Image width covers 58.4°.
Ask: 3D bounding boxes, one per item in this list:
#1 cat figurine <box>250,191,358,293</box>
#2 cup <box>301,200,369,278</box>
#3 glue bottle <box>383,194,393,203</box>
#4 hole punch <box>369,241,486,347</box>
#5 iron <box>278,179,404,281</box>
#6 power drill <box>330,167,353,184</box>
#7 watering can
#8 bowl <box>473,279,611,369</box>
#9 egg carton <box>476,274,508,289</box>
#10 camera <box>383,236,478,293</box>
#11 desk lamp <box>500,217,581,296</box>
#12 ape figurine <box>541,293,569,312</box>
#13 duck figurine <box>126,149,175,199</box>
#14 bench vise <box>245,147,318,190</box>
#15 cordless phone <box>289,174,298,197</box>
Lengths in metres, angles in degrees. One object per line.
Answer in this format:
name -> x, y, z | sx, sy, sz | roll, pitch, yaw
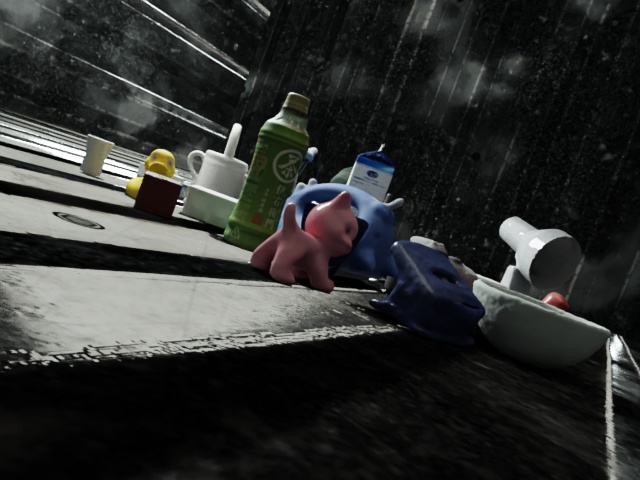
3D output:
cat figurine -> -0.005, -0.007, 0.658 | 0.067, 0.118, 0.128 | 24, 5, 40
cup -> 0.007, 0.003, 0.767 | 0.091, 0.095, 0.118 | 21, 4, 10
glue bottle -> 0.140, -0.032, 1.405 | 0.078, 0.173, 0.037 | 21, 4, 14
hole punch -> 0.129, 0.059, 0.641 | 0.109, 0.091, 0.100 | 18, 5, -38
iron -> 0.011, -0.029, 0.896 | 0.257, 0.141, 0.119 | 23, 4, 34
power drill -> 0.052, -0.085, 1.418 | 0.075, 0.208, 0.230 | 21, 4, 9
watering can -> -0.207, -0.167, 1.302 | 0.173, 0.194, 0.100 | 18, 4, -29
bowl -> 0.260, 0.112, 0.708 | 0.167, 0.075, 0.167 | 20, 4, -1
egg carton -> 0.292, 0.100, 1.117 | 0.151, 0.069, 0.107 | 19, 4, -29
camera -> 0.167, 0.048, 0.945 | 0.143, 0.101, 0.136 | 19, 4, -21
desk lamp -> 0.414, 0.063, 1.196 | 0.118, 0.213, 0.202 | 19, 4, -26
ape figurine -> 0.326, 0.120, 0.824 | 0.078, 0.092, 0.075 | 18, 4, -36
duck figurine -> -0.258, -0.102, 0.909 | 0.078, 0.086, 0.104 | 19, 4, -15
bench vise -> -0.094, -0.147, 1.434 | 0.208, 0.220, 0.121 | 17, 5, -45
cordless phone -> -0.090, -0.114, 1.237 | 0.094, 0.185, 0.147 | 18, 4, -29
